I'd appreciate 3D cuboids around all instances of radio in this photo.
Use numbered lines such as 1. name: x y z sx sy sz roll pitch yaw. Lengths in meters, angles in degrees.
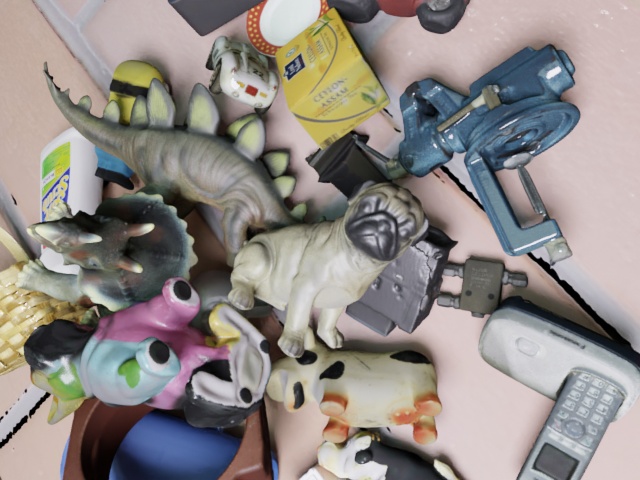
1. radio: -0.100 -0.393 0.731 0.230 0.073 0.131 -22 62 17

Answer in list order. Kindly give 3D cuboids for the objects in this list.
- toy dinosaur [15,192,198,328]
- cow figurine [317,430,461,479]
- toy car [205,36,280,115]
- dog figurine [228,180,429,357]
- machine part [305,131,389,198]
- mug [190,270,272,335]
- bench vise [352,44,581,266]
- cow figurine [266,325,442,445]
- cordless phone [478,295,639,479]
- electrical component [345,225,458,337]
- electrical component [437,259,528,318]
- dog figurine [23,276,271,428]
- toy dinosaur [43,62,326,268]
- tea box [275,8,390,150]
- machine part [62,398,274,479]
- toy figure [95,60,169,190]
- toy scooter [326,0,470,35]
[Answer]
1. toy dinosaur: -0.237 0.085 0.654 0.192 0.404 0.131 13 47 11
2. cow figurine: 0.079 0.259 0.585 0.167 0.068 0.098 37 92 19
3. toy car: -0.098 -0.210 0.667 0.056 0.073 0.202 -60 26 22
4. dog figurine: 0.002 -0.001 0.554 0.172 0.121 0.190 38 109 19
5. machine part: 0.047 -0.079 0.660 0.084 0.039 0.139 -43 68 7
6. mug: -0.113 0.086 0.660 0.109 0.107 0.080 9 94 -13
7. bench vise: 0.178 -0.079 0.563 0.224 0.128 0.240 -26 70 20
8. cow figurine: 0.032 0.155 0.599 0.195 0.127 0.085 -2 120 8
9. cordless phone: 0.214 0.162 0.536 0.147 0.088 0.184 26 97 23
10. electrical component: 0.076 0.038 0.599 0.115 0.058 0.134 28 119 26
11. electrical component: 0.179 0.054 0.595 0.094 0.021 0.063 6 86 22
12. dog figurine: -0.182 0.132 0.541 0.219 0.191 0.108 -26 39 31
13. toy dinosaur: -0.175 -0.096 0.690 0.472 0.105 0.198 21 91 6
14. tea box: 0.010 -0.193 0.630 0.098 0.068 0.170 -33 38 14
15. machine part: -0.155 0.218 0.575 0.201 0.087 0.201 -10 42 -6
16. toy figure: -0.273 -0.167 0.774 0.082 0.089 0.180 19 86 -9
17. toy scooter: 0.100 -0.328 0.650 0.184 0.075 0.135 18 90 21
